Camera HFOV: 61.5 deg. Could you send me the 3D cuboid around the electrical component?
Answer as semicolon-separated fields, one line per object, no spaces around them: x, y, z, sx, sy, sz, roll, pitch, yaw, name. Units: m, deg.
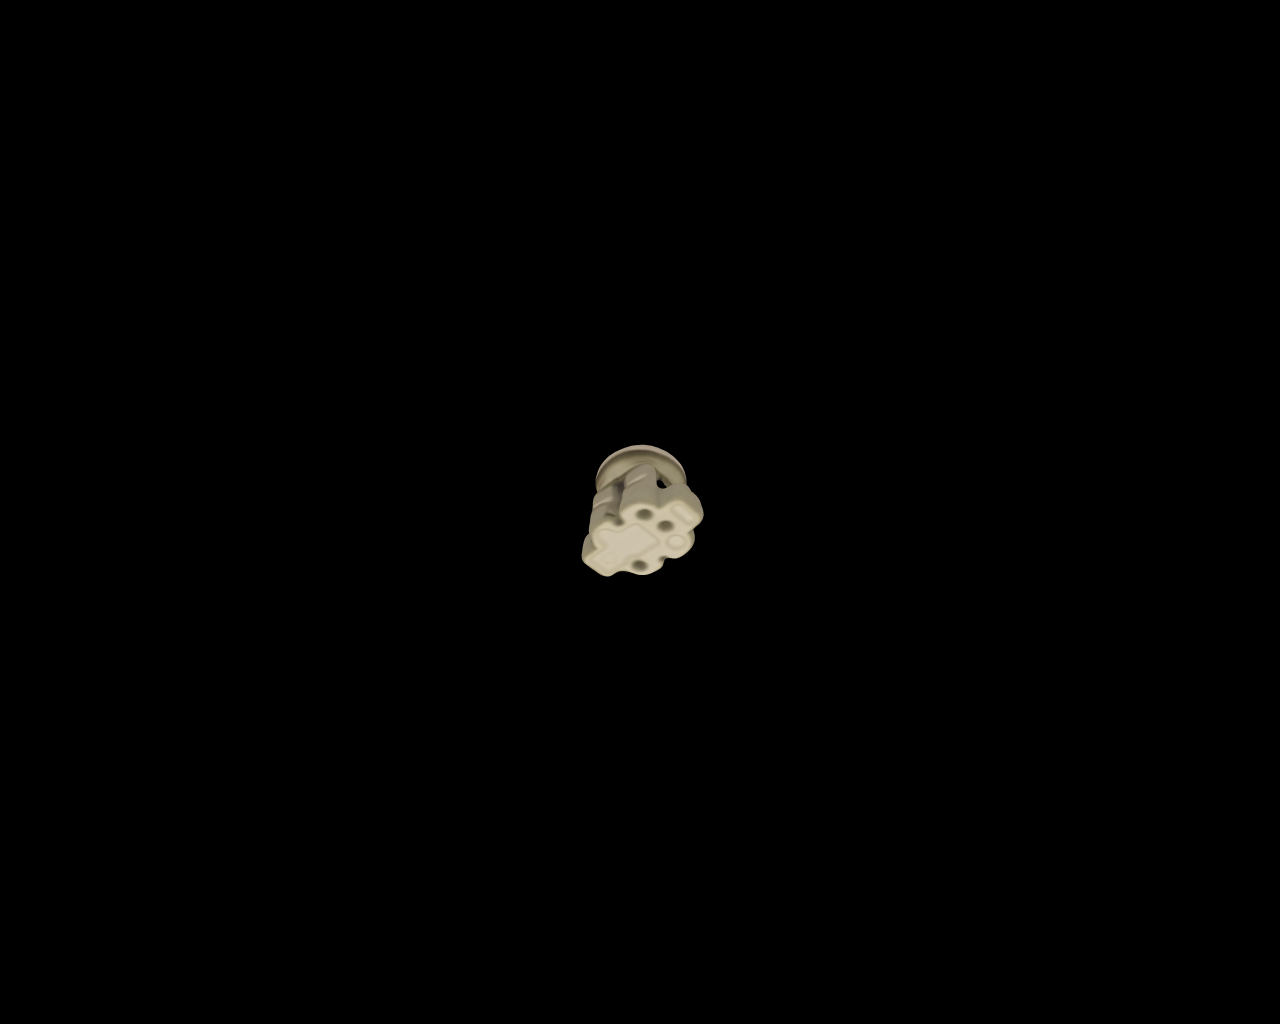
0.001;-0.003;0.650;0.078;0.057;0.058;-32;-54;27;electrical component
